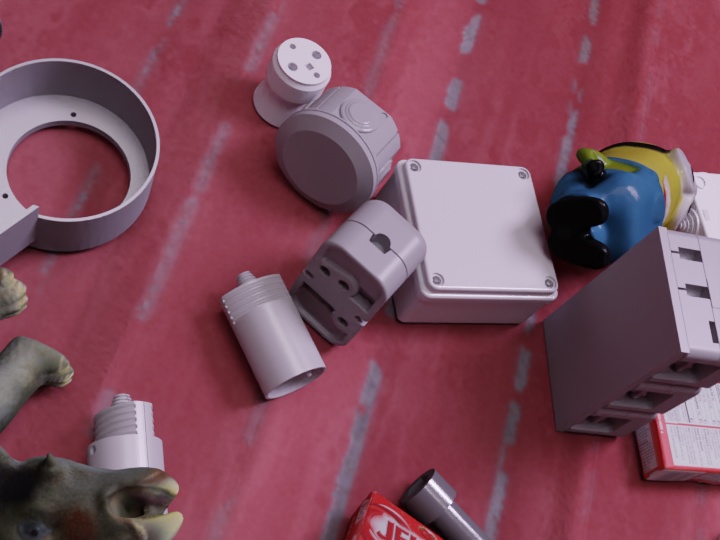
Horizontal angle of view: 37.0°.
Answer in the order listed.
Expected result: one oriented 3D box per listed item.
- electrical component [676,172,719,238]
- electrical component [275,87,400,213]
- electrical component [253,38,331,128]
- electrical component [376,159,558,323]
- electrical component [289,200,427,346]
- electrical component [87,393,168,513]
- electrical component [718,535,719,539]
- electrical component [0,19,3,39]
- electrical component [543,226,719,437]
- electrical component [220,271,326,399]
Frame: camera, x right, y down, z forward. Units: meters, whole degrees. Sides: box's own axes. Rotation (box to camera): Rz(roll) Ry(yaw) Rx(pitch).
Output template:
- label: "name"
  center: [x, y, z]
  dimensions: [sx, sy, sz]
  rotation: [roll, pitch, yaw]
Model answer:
- label: "electrical component"
  center: [0.300, -0.032, 0.890]
  dimensions: [0.100, 0.048, 0.099]
  rotation: [1, 63, -23]
- label: "electrical component"
  center: [-0.015, -0.085, 0.760]
  dimensions: [0.080, 0.080, 0.051]
  rotation: [40, 50, 0]
- label: "electrical component"
  center: [-0.049, -0.136, 0.786]
  dimensions: [0.045, 0.055, 0.045]
  rotation: [11, 60, -19]
- label: "electrical component"
  center: [0.076, -0.020, 0.778]
  dimensions: [0.109, 0.056, 0.108]
  rotation: [2, 63, -23]
- label: "electrical component"
  center: [0.000, 0.000, 0.710]
  dimensions: [0.054, 0.095, 0.059]
  rotation: [42, 55, 2]
- label: "electrical component"
  center: [-0.135, 0.111, 0.621]
  dimensions: [0.043, 0.043, 0.081]
  rotation: [2, 63, -23]
- label: "electrical component"
  center: [0.285, 0.192, 0.770]
  dimensions: [0.061, 0.035, 0.035]
  rotation: [2, 63, -21]
- label: "electrical component"
  center: [-0.278, -0.162, 0.676]
  dimensions: [0.099, 0.099, 0.064]
  rotation: [-19, 79, -31]
- label: "electrical component"
  center: [0.194, 0.048, 0.737]
  dimensions: [0.062, 0.150, 0.089]
  rotation: [8, 61, -19]
- label: "electrical component"
  center: [-0.059, 0.038, 0.695]
  dimensions: [0.043, 0.043, 0.081]
  rotation: [-18, 72, -31]
